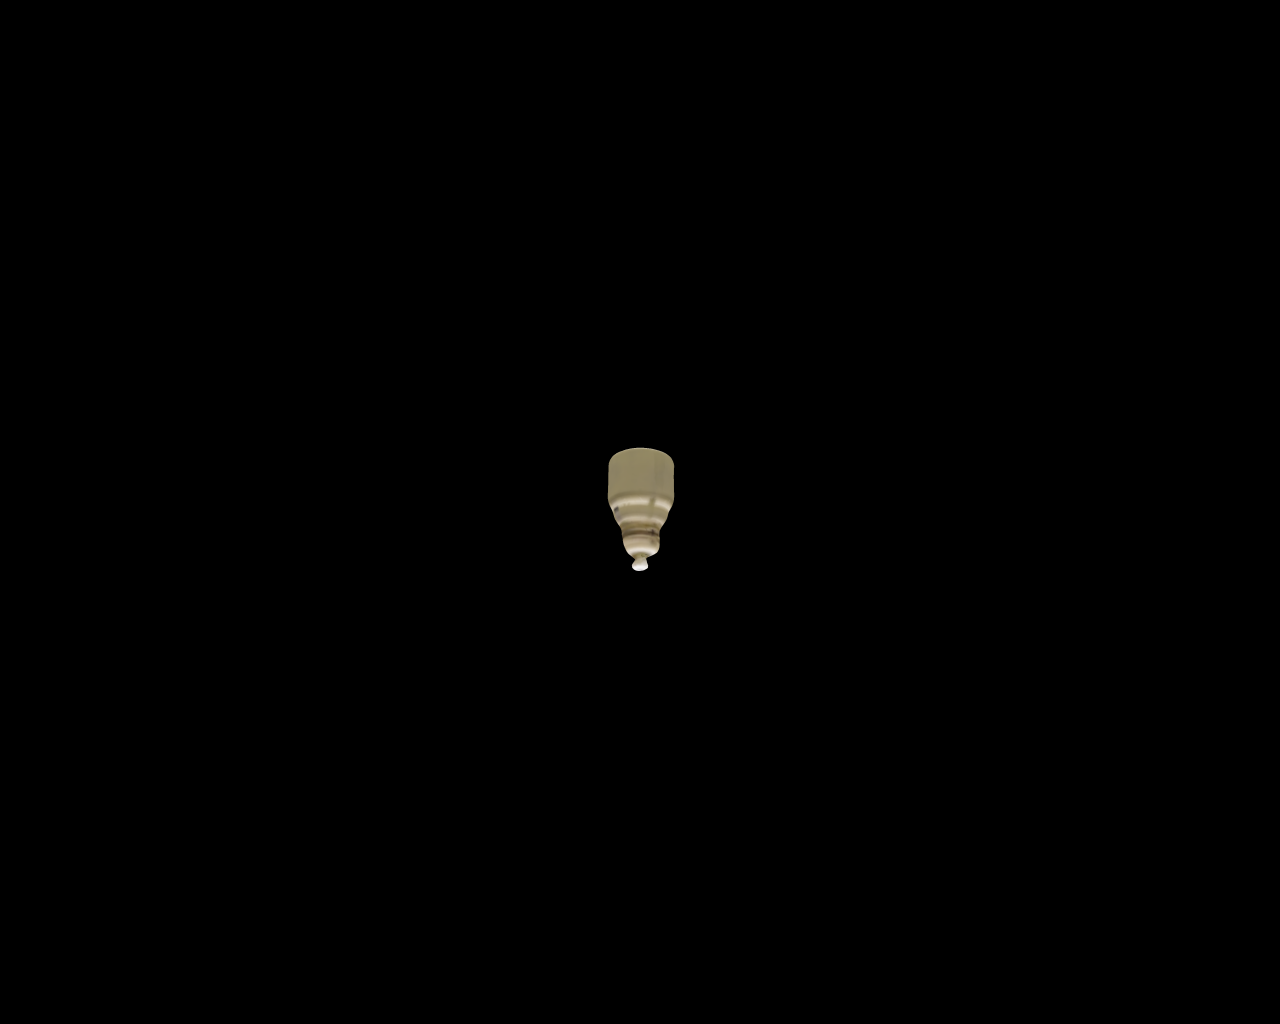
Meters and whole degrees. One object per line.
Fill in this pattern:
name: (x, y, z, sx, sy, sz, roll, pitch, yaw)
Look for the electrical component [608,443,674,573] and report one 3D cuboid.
electrical component: (0.001, -0.003, 0.650, 0.040, 0.078, 0.040, 0, -18, 0)
